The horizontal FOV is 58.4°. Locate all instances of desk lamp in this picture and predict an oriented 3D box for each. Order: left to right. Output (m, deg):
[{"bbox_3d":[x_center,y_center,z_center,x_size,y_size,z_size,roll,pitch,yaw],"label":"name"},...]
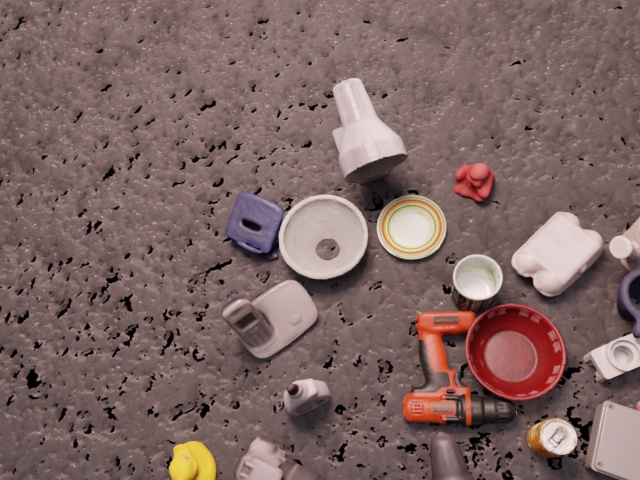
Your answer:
[{"bbox_3d":[0.079,-0.186,1.067,0.118,0.214,0.203,-19,67,1],"label":"desk lamp"}]

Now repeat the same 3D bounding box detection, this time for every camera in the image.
[{"bbox_3d":[-0.071,0.404,0.918,0.136,0.101,0.143,18,72,15],"label":"camera"}]

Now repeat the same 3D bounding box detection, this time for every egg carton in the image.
[{"bbox_3d":[0.419,0.025,1.009,0.150,0.069,0.107,-43,69,-9],"label":"egg carton"}]

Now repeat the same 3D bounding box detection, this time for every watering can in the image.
[{"bbox_3d":[0.562,-0.007,0.932,0.173,0.194,0.100,-40,68,-7],"label":"watering can"}]

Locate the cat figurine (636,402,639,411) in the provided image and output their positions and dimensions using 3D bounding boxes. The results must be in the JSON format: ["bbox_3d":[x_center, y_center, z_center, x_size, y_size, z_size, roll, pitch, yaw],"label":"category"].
[{"bbox_3d":[0.569,0.254,0.869,0.127,0.118,0.067,19,73,16],"label":"cat figurine"}]

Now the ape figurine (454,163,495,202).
[{"bbox_3d":[0.294,-0.115,1.072,0.076,0.092,0.077,-21,67,0],"label":"ape figurine"}]

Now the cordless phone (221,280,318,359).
[{"bbox_3d":[-0.088,0.123,0.986,0.147,0.185,0.094,-38,68,-7],"label":"cordless phone"}]

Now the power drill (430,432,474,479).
[{"bbox_3d":[0.196,0.399,0.820,0.075,0.209,0.229,-14,67,4],"label":"power drill"}]

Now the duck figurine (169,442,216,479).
[{"bbox_3d":[-0.220,0.389,0.955,0.077,0.086,0.104,-17,67,2],"label":"duck figurine"}]

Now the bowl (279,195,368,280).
[{"bbox_3d":[0.010,0.004,1.078,0.167,0.075,0.167,-3,68,8],"label":"bowl"}]

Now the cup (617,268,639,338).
[{"bbox_3d":[0.527,0.114,0.944,0.091,0.095,0.118,19,73,16],"label":"cup"}]

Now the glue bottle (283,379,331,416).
[{"bbox_3d":[-0.030,0.251,0.933,0.078,0.173,0.037,-24,67,-1],"label":"glue bottle"}]

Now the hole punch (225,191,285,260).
[{"bbox_3d":[-0.121,-0.027,1.102,0.108,0.091,0.101,22,74,17],"label":"hole punch"}]
